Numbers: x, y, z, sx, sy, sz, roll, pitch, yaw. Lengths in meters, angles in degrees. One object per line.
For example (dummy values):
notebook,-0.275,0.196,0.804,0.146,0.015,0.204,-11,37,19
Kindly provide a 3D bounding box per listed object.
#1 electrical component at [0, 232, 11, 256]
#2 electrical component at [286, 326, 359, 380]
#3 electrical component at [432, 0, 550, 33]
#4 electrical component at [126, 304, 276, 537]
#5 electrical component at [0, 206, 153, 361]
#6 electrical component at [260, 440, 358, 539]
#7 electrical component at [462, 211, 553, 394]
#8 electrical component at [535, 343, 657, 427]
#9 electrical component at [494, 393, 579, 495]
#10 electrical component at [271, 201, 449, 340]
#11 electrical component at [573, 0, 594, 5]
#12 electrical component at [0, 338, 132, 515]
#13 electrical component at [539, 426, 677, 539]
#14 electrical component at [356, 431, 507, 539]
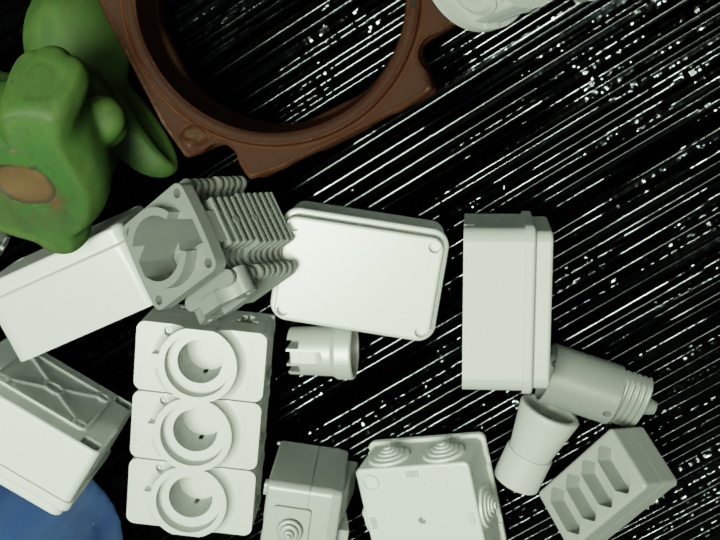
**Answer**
electrical component,-0.281,-0.033,0.755,0.078,0.040,0.040,24,103,-2
electrical component,-0.026,0.057,0.763,0.046,0.040,0.040,0,102,9
electrical component,0.080,-0.185,0.637,0.080,0.051,0.080,2,87,-31
electrical component,-0.113,0.106,0.766,0.089,0.061,0.150,6,103,2
electrical component,-0.191,0.007,0.740,0.113,0.078,0.057,-23,103,8
electrical component,-0.036,0.168,0.758,0.061,0.096,0.061,8,102,1
electrical component,0.099,0.020,0.728,0.057,0.078,0.113,1,102,6
electrical component,0.169,0.084,0.756,0.081,0.043,0.043,18,103,-1
electrical component,0.123,0.127,0.770,0.044,0.044,0.065,21,107,-2
electrical component,0.000,0.000,0.739,0.113,0.057,0.078,9,103,1
electrical component,0.178,-0.248,0.673,0.150,0.061,0.089,-35,98,10
electrical component,-0.226,0.104,0.748,0.109,0.108,0.056,32,99,-4
electrical component,0.186,0.153,0.762,0.083,0.076,0.047,-52,51,34
electrical component,0.050,0.168,0.767,0.100,0.048,0.099,-8,103,21
